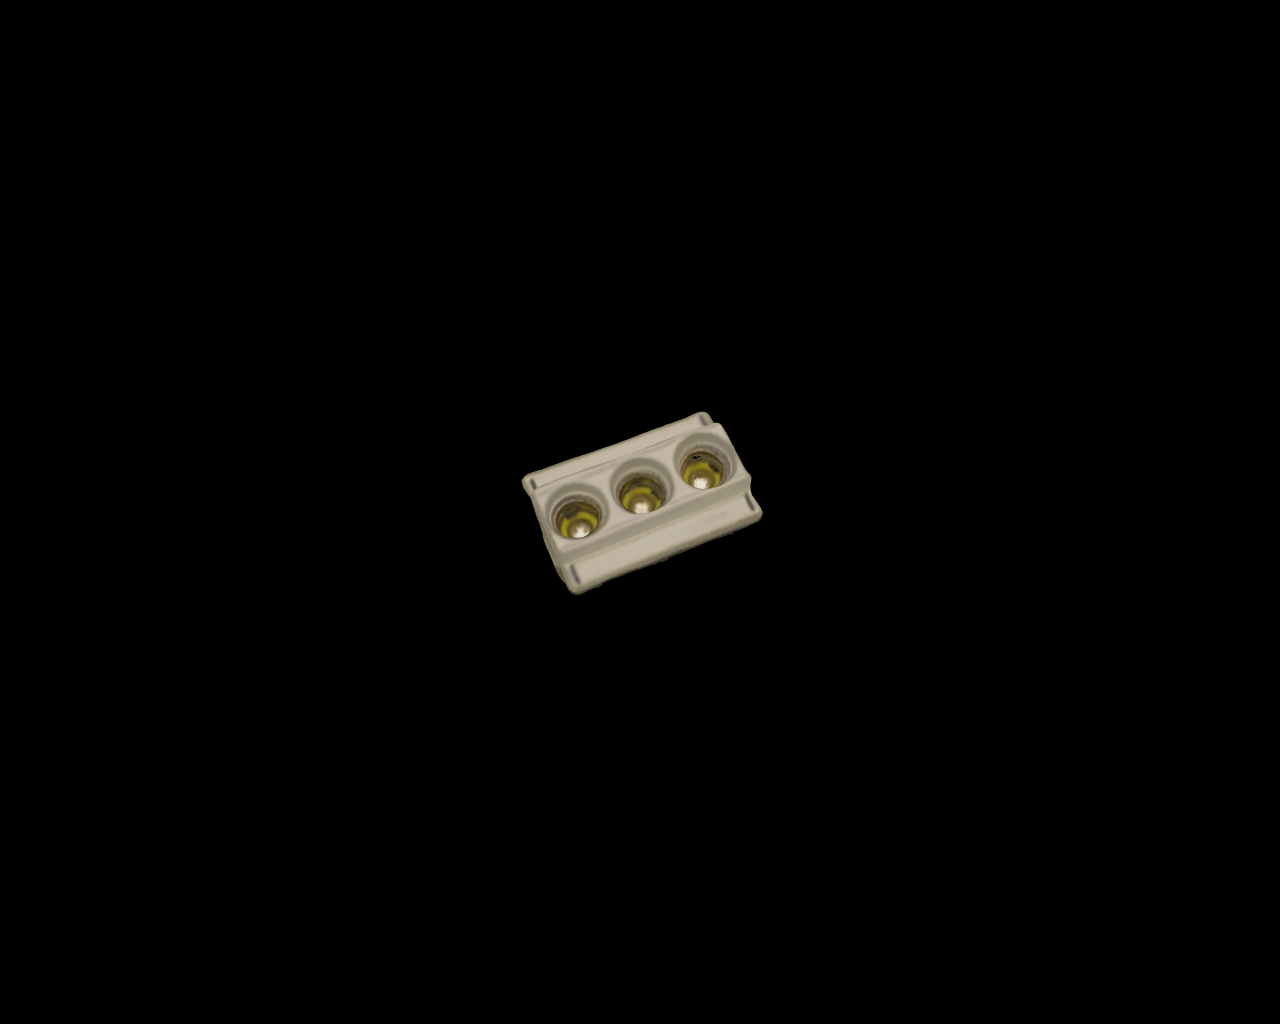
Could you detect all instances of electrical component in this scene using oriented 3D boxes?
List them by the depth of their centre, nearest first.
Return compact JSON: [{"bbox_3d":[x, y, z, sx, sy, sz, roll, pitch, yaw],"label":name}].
[{"bbox_3d":[0.001,-0.003,0.650,0.121,0.079,0.063,-22,-25,-10],"label":"electrical component"}]
